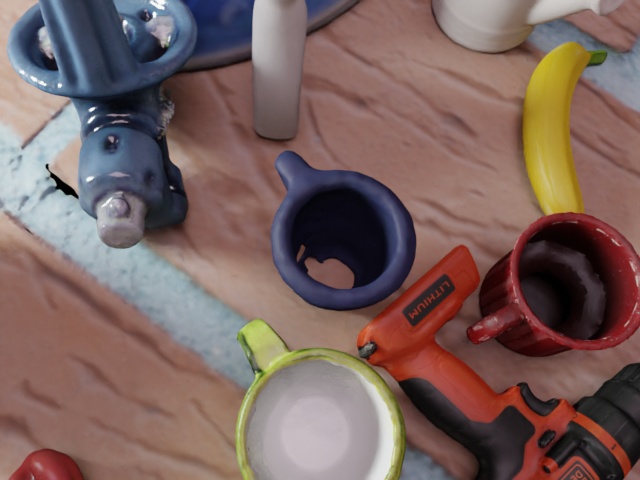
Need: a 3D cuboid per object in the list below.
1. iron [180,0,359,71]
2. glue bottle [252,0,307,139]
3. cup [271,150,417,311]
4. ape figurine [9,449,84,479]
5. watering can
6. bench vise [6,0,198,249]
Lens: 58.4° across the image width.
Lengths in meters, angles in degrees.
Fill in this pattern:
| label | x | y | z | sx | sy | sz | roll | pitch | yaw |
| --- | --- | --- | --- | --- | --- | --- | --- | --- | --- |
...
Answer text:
| label | x | y | z | sx | sy | sz | roll | pitch | yaw |
| --- | --- | --- | --- | --- | --- | --- | --- | --- | --- |
| iron | -0.034 | -0.247 | 0.454 | 0.118 | 0.141 | 0.259 | 44 | 72 | 10 |
| glue bottle | -0.028 | -0.144 | 0.402 | 0.037 | 0.173 | 0.078 | 2 | 71 | -4 |
| cup | 0.004 | 0.001 | 0.396 | 0.092 | 0.095 | 0.117 | -33 | 77 | -15 |
| ape figurine | -0.175 | 0.162 | 0.324 | 0.078 | 0.092 | 0.076 | -30 | 76 | -14 |
| watering can | 0.167 | -0.243 | 0.445 | 0.172 | 0.194 | 0.101 | 33 | 71 | 6 |
| bench vise | -0.124 | -0.110 | 0.356 | 0.121 | 0.220 | 0.207 | -26 | 75 | -13 |
